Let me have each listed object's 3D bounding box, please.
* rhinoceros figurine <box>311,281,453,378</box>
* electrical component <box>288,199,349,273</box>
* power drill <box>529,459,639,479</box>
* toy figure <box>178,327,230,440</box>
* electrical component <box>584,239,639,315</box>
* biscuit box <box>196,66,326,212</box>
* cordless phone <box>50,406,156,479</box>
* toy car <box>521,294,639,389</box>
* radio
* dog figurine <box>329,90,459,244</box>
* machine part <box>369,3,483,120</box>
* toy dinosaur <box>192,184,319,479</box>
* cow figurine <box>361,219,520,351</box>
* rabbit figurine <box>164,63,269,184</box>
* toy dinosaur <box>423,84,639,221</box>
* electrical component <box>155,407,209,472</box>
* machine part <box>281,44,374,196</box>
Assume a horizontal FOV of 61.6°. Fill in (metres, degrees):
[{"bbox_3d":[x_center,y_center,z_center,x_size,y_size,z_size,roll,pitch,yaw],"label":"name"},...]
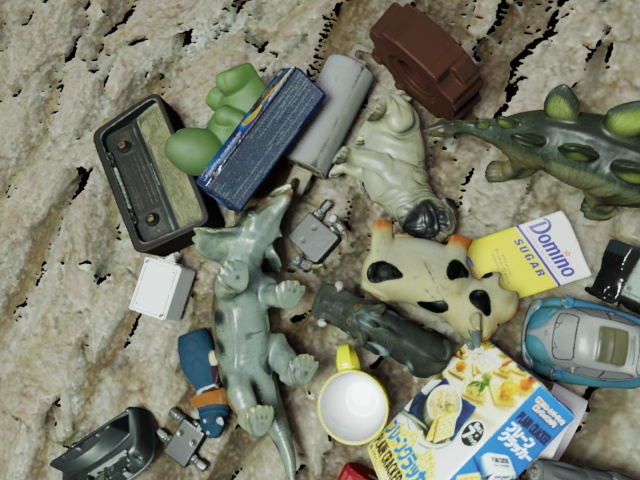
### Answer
[{"bbox_3d":[0.078,0.119,0.704,0.190,0.112,0.073,27,90,8],"label":"rhinoceros figurine"},{"bbox_3d":[-0.003,-0.002,0.776,0.102,0.045,0.078,-42,76,3],"label":"electrical component"},{"bbox_3d":[0.319,0.362,0.601,0.232,0.086,0.207,14,84,-7],"label":"power drill"},{"bbox_3d":[-0.162,0.204,0.771,0.058,0.064,0.154,-14,81,-28],"label":"toy figure"},{"bbox_3d":[0.389,0.029,0.656,0.075,0.048,0.119,19,98,-6],"label":"electrical component"},{"bbox_3d":[-0.081,-0.135,0.723,0.062,0.059,0.202,38,87,-26],"label":"biscuit box"},{"bbox_3d":[-0.280,0.352,0.773,0.146,0.088,0.184,-33,86,5],"label":"cordless phone"},{"bbox_3d":[0.331,0.129,0.648,0.162,0.103,0.109,11,84,17],"label":"toy car"},{"bbox_3d":[-0.253,-0.095,0.835,0.131,0.073,0.229,-27,75,7],"label":"radio"},{"bbox_3d":[0.130,-0.098,0.746,0.190,0.121,0.172,35,93,2],"label":"dog figurine"},{"bbox_3d":[0.140,-0.232,0.722,0.056,0.179,0.179,-46,74,4],"label":"machine part"},{"bbox_3d":[-0.096,0.127,0.735,0.131,0.192,0.404,-3,94,-22],"label":"toy dinosaur"},{"bbox_3d":[0.147,0.058,0.661,0.195,0.085,0.127,14,78,8],"label":"cow figurine"},{"bbox_3d":[-0.143,-0.147,0.791,0.170,0.121,0.159,-41,109,-21],"label":"rabbit figurine"},{"bbox_3d":[0.352,-0.088,0.631,0.472,0.198,0.105,16,87,17],"label":"toy dinosaur"},{"bbox_3d":[-0.193,0.291,0.782,0.094,0.021,0.063,32,88,17],"label":"electrical component"},{"bbox_3d":[0.010,-0.179,0.788,0.079,0.079,0.243,25,88,16],"label":"machine part"}]
